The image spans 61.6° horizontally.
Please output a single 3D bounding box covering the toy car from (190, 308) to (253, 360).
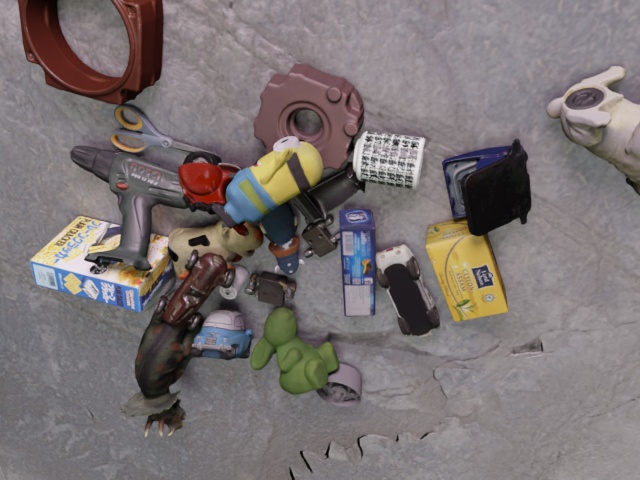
[{"bbox_3d":[-0.202,0.191,1.102,0.109,0.161,0.103,3,78,9],"label":"toy car"}]

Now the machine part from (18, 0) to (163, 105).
[{"bbox_3d":[-0.352,-0.324,0.830,0.201,0.087,0.201,16,126,4],"label":"machine part"}]

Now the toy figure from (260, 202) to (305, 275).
[{"bbox_3d":[-0.067,-0.006,0.976,0.064,0.058,0.154,4,127,20],"label":"toy figure"}]

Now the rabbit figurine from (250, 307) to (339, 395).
[{"bbox_3d":[-0.061,0.218,1.103,0.159,0.121,0.170,-23,96,34],"label":"rabbit figurine"}]

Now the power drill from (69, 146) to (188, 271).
[{"bbox_3d":[-0.353,-0.053,0.956,0.232,0.207,0.086,11,163,-2],"label":"power drill"}]

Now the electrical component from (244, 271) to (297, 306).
[{"bbox_3d":[-0.098,0.096,1.055,0.102,0.045,0.078,18,123,3],"label":"electrical component"}]

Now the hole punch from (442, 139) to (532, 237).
[{"bbox_3d":[0.258,-0.082,0.835,0.116,0.092,0.142,-22,115,-7],"label":"hole punch"}]

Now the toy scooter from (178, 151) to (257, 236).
[{"bbox_3d":[-0.159,-0.076,0.909,0.184,0.135,0.075,6,166,7],"label":"toy scooter"}]

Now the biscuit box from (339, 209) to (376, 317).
[{"bbox_3d":[0.067,0.043,0.954,0.059,0.063,0.202,-2,125,2],"label":"biscuit box"}]

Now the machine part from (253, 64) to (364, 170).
[{"bbox_3d":[-0.020,-0.184,0.850,0.180,0.056,0.179,8,124,12],"label":"machine part"}]

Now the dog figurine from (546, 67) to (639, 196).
[{"bbox_3d":[0.420,-0.128,0.754,0.173,0.121,0.190,22,153,42],"label":"dog figurine"}]

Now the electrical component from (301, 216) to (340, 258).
[{"bbox_3d":[-0.002,-0.003,0.980,0.094,0.021,0.063,-31,110,30],"label":"electrical component"}]

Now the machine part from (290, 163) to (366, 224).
[{"bbox_3d":[0.013,-0.082,0.918,0.139,0.039,0.084,-24,108,28],"label":"machine part"}]

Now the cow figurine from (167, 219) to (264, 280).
[{"bbox_3d":[-0.195,0.002,1.001,0.195,0.085,0.127,-6,126,19],"label":"cow figurine"}]

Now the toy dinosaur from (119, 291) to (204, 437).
[{"bbox_3d":[-0.330,0.247,1.124,0.131,0.192,0.404,17,126,1],"label":"toy dinosaur"}]

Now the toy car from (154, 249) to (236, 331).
[{"bbox_3d":[-0.236,0.100,0.994,0.089,0.053,0.202,30,121,-21],"label":"toy car"}]

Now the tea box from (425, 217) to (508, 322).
[{"bbox_3d":[0.252,0.050,0.919,0.098,0.068,0.169,-16,115,24],"label":"tea box"}]

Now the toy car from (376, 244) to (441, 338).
[{"bbox_3d":[0.162,0.099,0.984,0.074,0.056,0.201,-19,117,17],"label":"toy car"}]

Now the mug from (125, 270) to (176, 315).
[{"bbox_3d":[-0.363,0.104,1.092,0.110,0.107,0.080,-24,111,24],"label":"mug"}]

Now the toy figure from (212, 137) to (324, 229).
[{"bbox_3d":[-0.078,-0.084,0.825,0.180,0.082,0.089,-41,124,2],"label":"toy figure"}]
